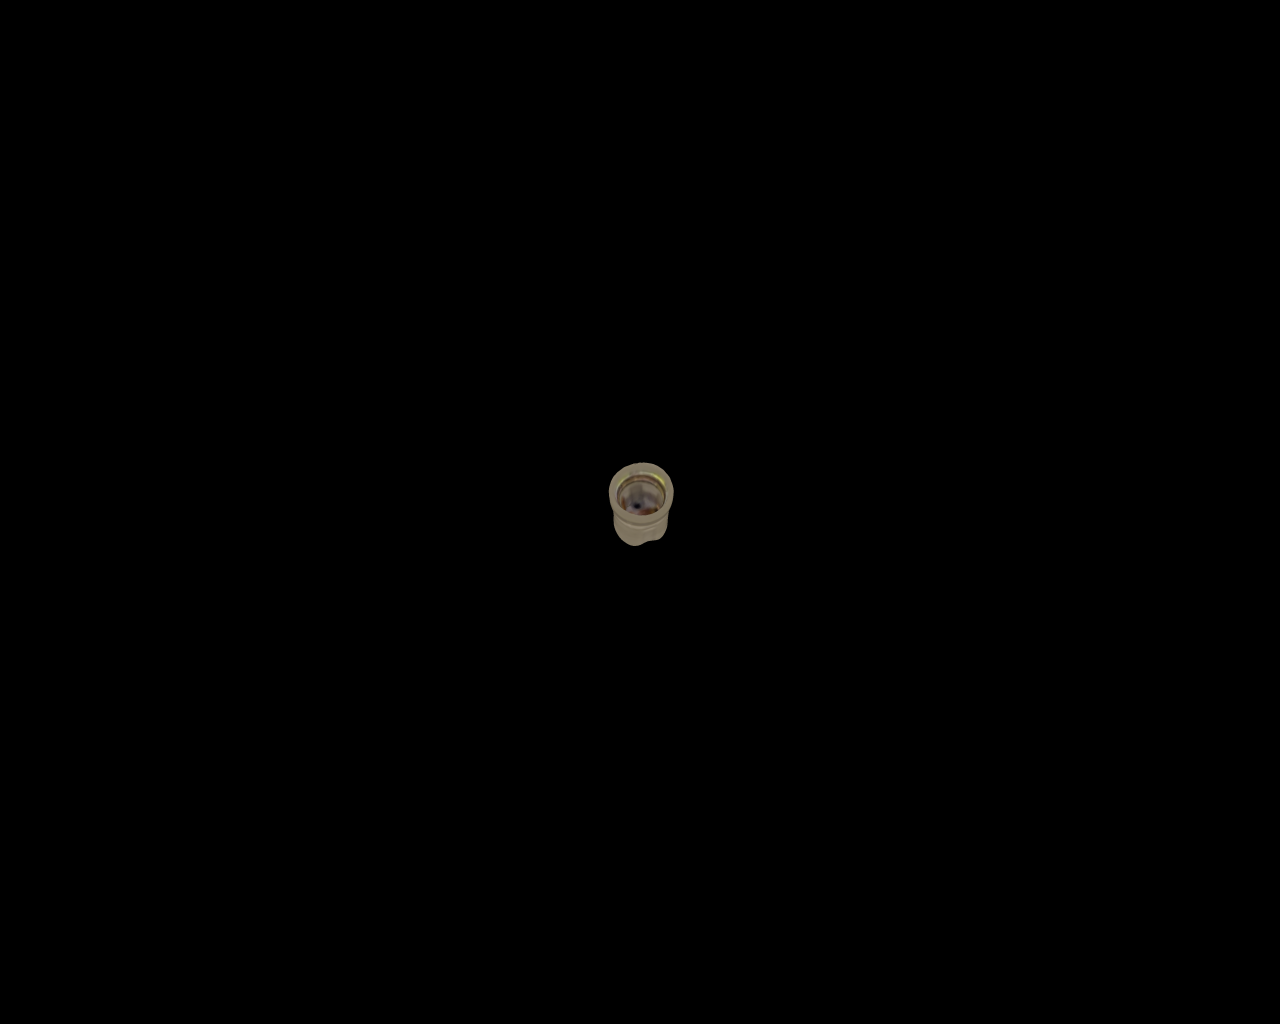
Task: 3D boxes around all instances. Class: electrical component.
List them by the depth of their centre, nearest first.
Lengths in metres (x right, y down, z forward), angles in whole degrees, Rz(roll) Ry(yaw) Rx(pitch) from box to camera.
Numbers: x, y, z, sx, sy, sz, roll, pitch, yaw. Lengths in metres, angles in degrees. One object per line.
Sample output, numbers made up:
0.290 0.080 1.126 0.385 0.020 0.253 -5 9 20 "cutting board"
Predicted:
0.001 -0.003 0.650 0.040 0.040 0.046 0 -30 0 "electrical component"
